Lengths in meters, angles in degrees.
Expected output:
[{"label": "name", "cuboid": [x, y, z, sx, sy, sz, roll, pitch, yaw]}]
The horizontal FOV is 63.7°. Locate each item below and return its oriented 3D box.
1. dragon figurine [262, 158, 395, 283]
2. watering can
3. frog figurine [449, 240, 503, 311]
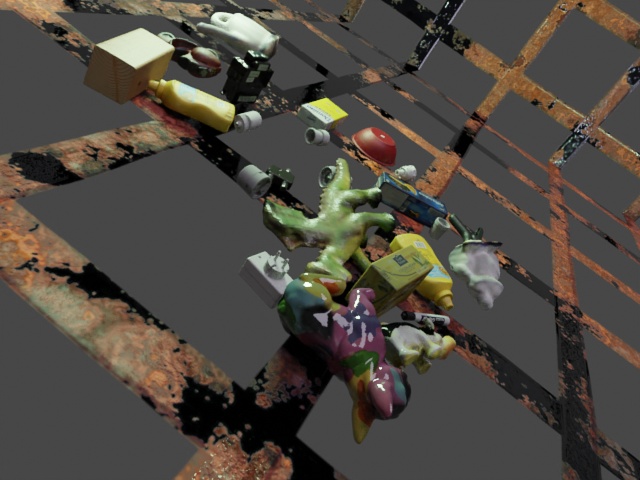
[{"label": "dragon figurine", "cuboid": [0.003, -0.052, 1.027, 0.242, 0.119, 0.420, 7, 39, -25]}, {"label": "watering can", "cuboid": [-0.248, -0.632, 1.609, 0.224, 0.102, 0.355, 30, 29, -8]}, {"label": "frog figurine", "cuboid": [0.369, 0.086, 1.203, 0.137, 0.122, 0.161, 13, 70, -46]}]
